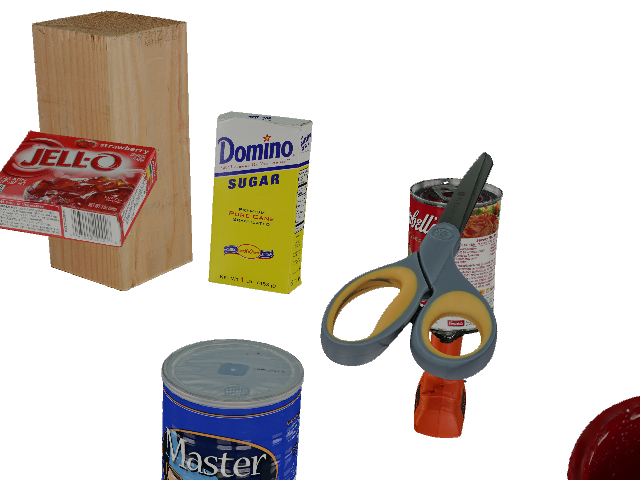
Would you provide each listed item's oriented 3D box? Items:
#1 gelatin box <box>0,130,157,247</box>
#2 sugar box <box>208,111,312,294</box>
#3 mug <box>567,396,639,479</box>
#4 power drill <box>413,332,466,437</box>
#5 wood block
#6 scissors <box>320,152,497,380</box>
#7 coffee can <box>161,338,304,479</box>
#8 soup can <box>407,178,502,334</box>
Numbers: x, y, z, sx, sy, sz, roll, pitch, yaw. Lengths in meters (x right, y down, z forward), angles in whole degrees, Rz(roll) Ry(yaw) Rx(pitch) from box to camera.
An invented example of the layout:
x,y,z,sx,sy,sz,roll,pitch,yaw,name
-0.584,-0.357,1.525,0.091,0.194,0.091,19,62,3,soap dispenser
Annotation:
x,y,z,sx,sy,sz,roll,pitch,yaw,name
-0.157,-0.035,0.676,0.089,0.030,0.073,9,40,7,gelatin box
-0.063,-0.039,1.095,0.093,0.176,0.048,7,16,16,sugar box
0.139,0.114,0.363,0.117,0.081,0.093,5,37,8,mug
0.135,0.113,1.139,0.057,0.188,0.184,8,24,8,power drill
-0.168,-0.076,0.878,0.091,0.206,0.090,15,25,31,wood block
0.079,0.012,0.580,0.096,0.016,0.201,24,44,30,scissors
-0.067,0.157,0.790,0.103,0.140,0.103,3,19,-1,coffee can
0.099,0.011,0.798,0.068,0.102,0.068,0,19,0,soup can
